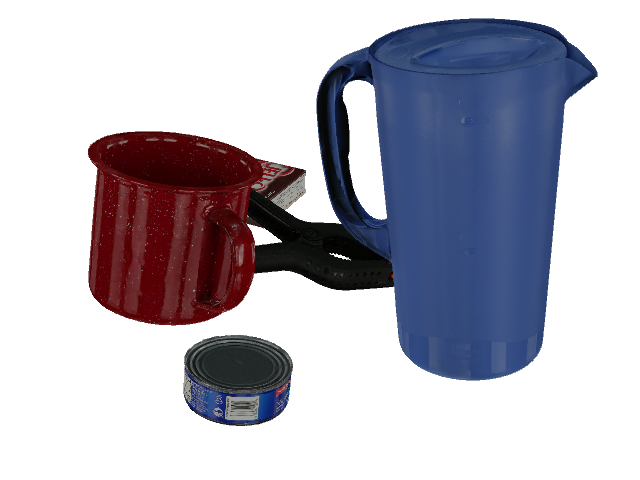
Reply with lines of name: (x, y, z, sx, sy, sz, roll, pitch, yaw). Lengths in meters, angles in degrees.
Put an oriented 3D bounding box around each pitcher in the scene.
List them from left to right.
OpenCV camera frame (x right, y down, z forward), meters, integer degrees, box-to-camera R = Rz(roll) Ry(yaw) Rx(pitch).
pitcher: (0.095, -0.028, 0.757, 0.144, 0.243, 0.149, -18, 29, -28)

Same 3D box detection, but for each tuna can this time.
tuna can: (-0.066, 0.110, 0.845, 0.086, 0.034, 0.086, 5, 24, -2)

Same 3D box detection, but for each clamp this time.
clamp: (-0.020, 0.012, 1.076, 0.210, 0.036, 0.164, 18, 33, 4)

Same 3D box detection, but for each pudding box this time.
pudding box: (-0.082, -0.062, 1.328, 0.090, 0.039, 0.113, 13, 33, 23)

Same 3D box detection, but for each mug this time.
mug: (-0.074, -0.002, 0.572, 0.093, 0.081, 0.117, -11, 30, -43)
